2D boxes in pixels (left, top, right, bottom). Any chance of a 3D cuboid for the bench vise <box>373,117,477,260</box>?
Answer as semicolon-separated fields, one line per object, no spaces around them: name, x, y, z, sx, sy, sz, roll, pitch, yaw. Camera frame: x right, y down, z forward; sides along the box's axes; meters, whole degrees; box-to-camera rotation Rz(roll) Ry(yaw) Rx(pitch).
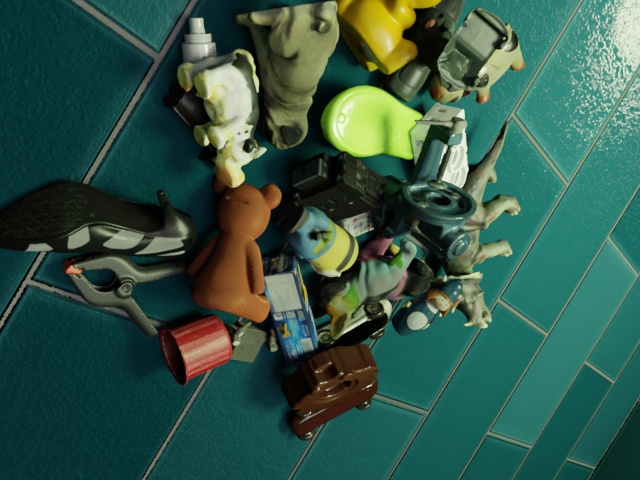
bench vise;0.169;-0.092;0.859;0.129;0.224;0.240;-6;129;-23

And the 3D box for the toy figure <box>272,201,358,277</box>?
toy figure;0.000;0.000;0.865;0.089;0.082;0.180;-31;140;9

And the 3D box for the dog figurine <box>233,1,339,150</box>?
dog figurine;-0.028;-0.212;0.721;0.121;0.172;0.190;-16;113;-18

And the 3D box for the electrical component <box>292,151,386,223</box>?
electrical component;0.022;-0.083;0.846;0.134;0.115;0.058;25;56;-40

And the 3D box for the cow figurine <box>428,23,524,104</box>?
cow figurine;0.270;-0.309;0.947;0.195;0.086;0.127;-41;135;-11

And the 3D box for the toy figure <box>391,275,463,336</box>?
toy figure;0.212;0.131;1.042;0.154;0.058;0.064;-38;131;21

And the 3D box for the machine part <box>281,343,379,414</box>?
machine part;0.021;0.253;0.972;0.179;0.056;0.179;-21;150;-13

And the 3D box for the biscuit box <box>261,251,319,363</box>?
biscuit box;-0.049;0.118;0.911;0.059;0.063;0.202;-9;124;6

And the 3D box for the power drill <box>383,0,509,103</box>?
power drill;0.193;-0.311;0.813;0.086;0.207;0.232;27;105;-29

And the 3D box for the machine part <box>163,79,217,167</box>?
machine part;-0.153;-0.157;0.736;0.084;0.039;0.138;-42;131;-3

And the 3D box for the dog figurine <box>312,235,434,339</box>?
dog figurine;0.088;0.092;0.989;0.219;0.109;0.191;-46;133;-5

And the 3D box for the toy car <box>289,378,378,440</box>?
toy car;0.028;0.329;1.085;0.202;0.053;0.089;-23;128;-22

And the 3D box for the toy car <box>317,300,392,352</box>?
toy car;0.056;0.178;1.036;0.202;0.056;0.073;-27;131;-23

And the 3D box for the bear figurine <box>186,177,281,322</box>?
bear figurine;-0.122;0.011;0.797;0.132;0.120;0.196;65;36;-73

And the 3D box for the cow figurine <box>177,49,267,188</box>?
cow figurine;-0.114;-0.156;0.701;0.098;0.068;0.167;-33;131;-29

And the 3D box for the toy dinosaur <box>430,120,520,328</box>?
toy dinosaur;0.290;-0.026;1.079;0.192;0.131;0.404;-18;114;-29

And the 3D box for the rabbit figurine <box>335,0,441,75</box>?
rabbit figurine;0.107;-0.352;0.789;0.173;0.122;0.162;-37;109;3

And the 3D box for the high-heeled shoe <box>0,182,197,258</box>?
high-heeled shoe;-0.290;-0.005;0.707;0.249;0.086;0.145;-12;150;-13

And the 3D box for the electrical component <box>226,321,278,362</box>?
electrical component;-0.122;0.171;0.907;0.102;0.045;0.078;28;91;-41
